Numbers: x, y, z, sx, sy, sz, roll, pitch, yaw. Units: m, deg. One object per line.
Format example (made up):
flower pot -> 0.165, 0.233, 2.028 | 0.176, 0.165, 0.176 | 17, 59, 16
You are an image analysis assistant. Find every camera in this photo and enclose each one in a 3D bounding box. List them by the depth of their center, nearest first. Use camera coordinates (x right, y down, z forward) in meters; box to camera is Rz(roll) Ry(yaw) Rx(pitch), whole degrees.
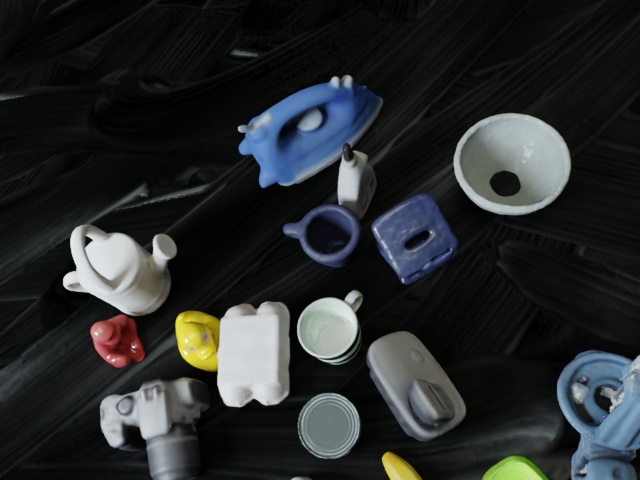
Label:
camera -> -0.226, 0.270, 0.794 | 0.143, 0.101, 0.136 | -17, 66, 3

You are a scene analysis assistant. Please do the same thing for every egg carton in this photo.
egg carton -> -0.094, 0.165, 0.831 | 0.107, 0.069, 0.150 | -5, 67, 8

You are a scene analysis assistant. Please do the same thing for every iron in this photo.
iron -> -0.013, -0.200, 0.926 | 0.258, 0.142, 0.118 | -32, 66, -4

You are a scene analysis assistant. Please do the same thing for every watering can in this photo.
watering can -> -0.299, 0.036, 0.852 | 0.173, 0.194, 0.100 | -37, 66, -6

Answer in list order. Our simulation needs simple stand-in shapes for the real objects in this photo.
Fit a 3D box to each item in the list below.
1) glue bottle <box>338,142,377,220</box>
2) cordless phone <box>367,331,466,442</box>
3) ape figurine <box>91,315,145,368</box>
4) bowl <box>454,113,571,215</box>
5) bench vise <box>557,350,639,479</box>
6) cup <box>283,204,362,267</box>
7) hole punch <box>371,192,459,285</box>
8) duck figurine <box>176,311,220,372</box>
glue bottle -> 0.051, -0.097, 0.855 | 0.037, 0.173, 0.078 | 21, 73, 18
cordless phone -> 0.118, 0.176, 0.725 | 0.094, 0.185, 0.147 | -36, 66, -5
ape figurine -> -0.312, 0.148, 0.864 | 0.076, 0.092, 0.078 | 11, 70, 14
bowl -> 0.286, -0.104, 0.870 | 0.167, 0.075, 0.167 | -4, 68, 9
bench vise -> 0.350, 0.215, 0.649 | 0.121, 0.220, 0.207 | -14, 66, 5
cup -> 0.008, 0.003, 0.865 | 0.117, 0.095, 0.092 | 6, 69, 12
hole punch -> 0.142, -0.002, 0.845 | 0.108, 0.091, 0.101 | -31, 66, -3
duck figurine -> -0.182, 0.143, 0.846 | 0.077, 0.086, 0.104 | -42, 67, -8
